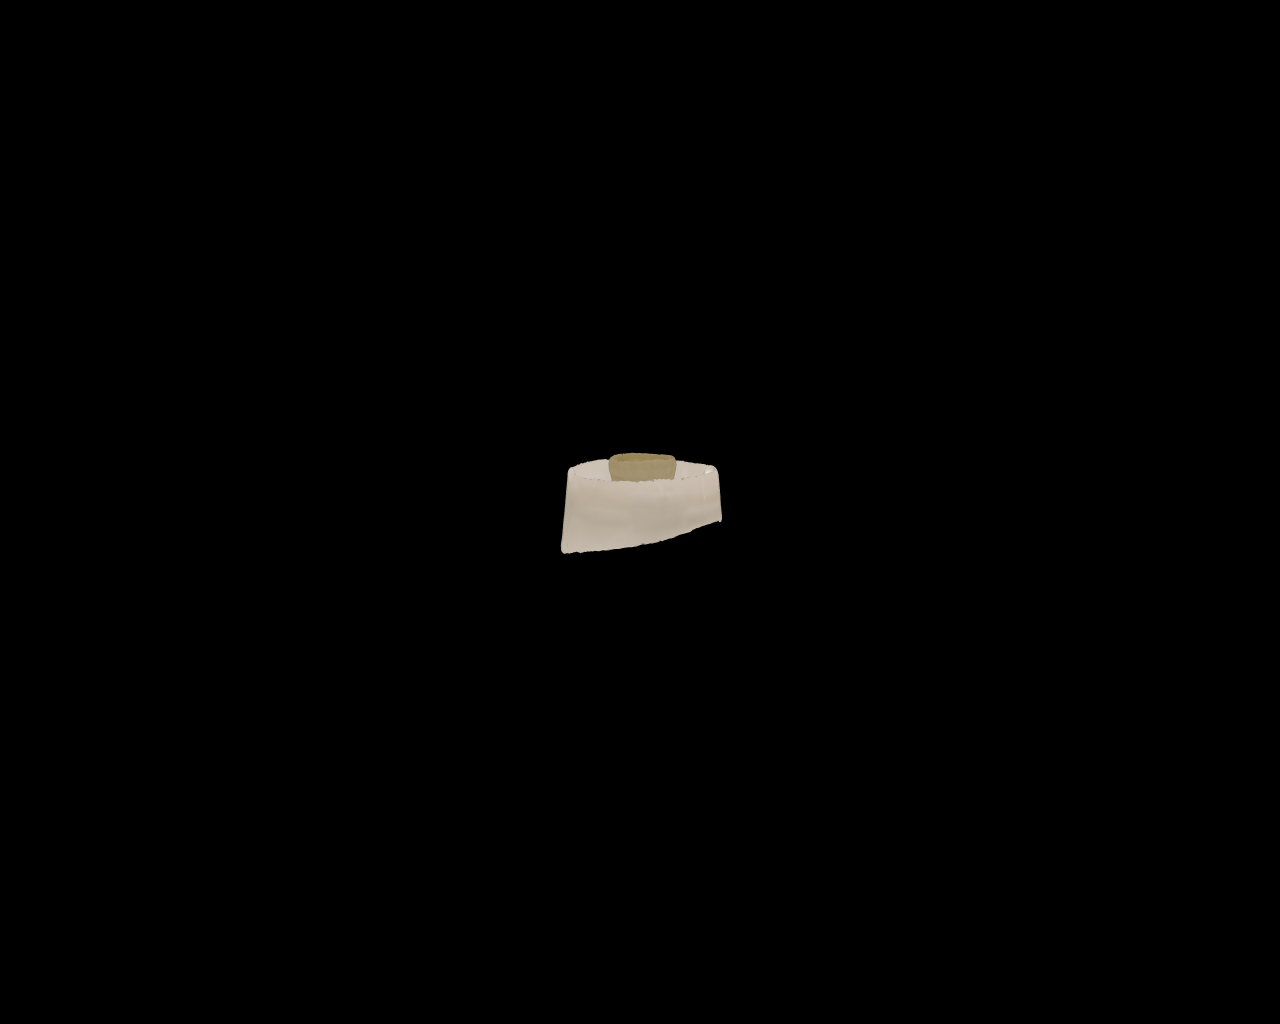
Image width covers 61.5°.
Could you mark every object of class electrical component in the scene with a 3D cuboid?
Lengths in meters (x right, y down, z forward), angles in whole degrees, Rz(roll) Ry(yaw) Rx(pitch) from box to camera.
[{"bbox_3d":[0.001,-0.003,0.650,0.099,0.064,0.099,0,11,0],"label":"electrical component"}]
